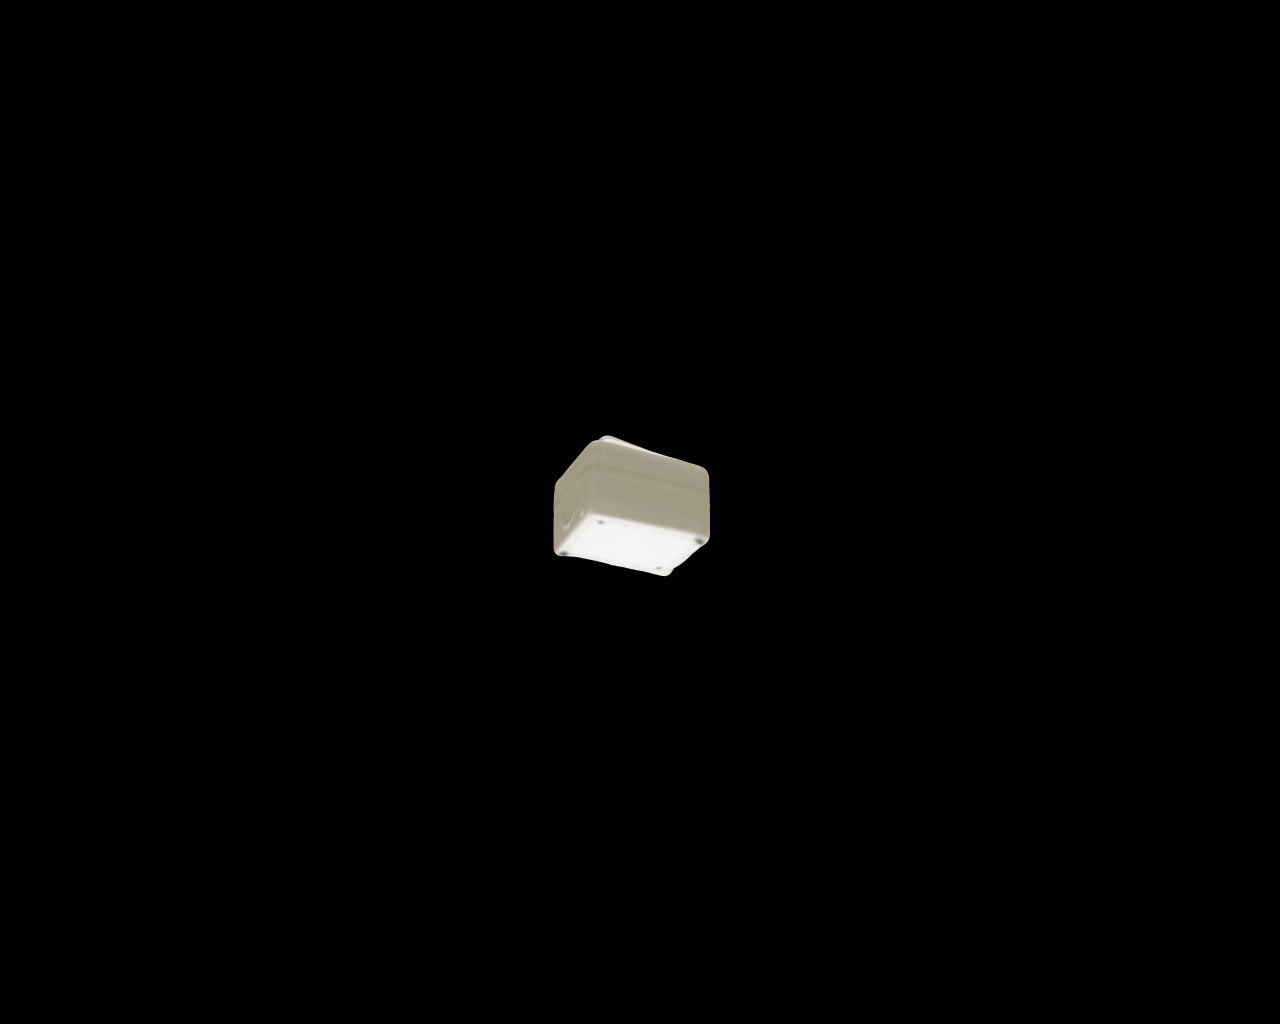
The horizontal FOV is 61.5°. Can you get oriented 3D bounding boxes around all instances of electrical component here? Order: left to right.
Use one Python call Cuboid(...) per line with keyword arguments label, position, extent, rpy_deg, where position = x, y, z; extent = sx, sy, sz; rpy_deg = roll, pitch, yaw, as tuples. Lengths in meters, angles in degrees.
Cuboid(label="electrical component", position=(0.001, -0.003, 0.650), extent=(0.096, 0.061, 0.061), rpy_deg=(13, -32, -22))
